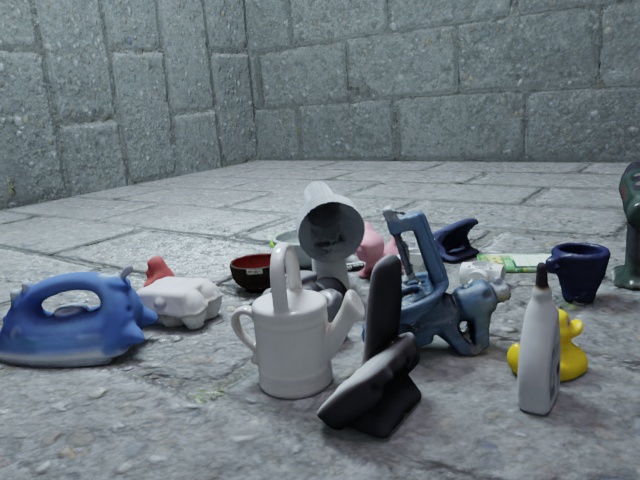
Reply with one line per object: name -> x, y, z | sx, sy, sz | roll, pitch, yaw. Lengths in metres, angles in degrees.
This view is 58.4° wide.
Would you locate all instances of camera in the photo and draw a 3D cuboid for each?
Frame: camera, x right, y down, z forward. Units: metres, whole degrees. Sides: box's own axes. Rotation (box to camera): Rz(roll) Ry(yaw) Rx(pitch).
camera -> -0.006, 0.099, 0.929 | 0.142, 0.101, 0.137 | 9, 19, 42

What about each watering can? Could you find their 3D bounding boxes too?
watering can -> -0.031, 0.097, 0.752 | 0.173, 0.194, 0.100 | -6, 14, -8

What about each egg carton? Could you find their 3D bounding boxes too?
egg carton -> -0.254, 0.111, 1.018 | 0.150, 0.069, 0.107 | 1, 15, 20

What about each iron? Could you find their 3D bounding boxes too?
iron -> -0.398, 0.114, 0.900 | 0.258, 0.141, 0.118 | -4, 14, -1

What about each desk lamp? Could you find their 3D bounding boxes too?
desk lamp -> 0.010, 0.004, 1.073 | 0.118, 0.214, 0.203 | -6, 14, -8

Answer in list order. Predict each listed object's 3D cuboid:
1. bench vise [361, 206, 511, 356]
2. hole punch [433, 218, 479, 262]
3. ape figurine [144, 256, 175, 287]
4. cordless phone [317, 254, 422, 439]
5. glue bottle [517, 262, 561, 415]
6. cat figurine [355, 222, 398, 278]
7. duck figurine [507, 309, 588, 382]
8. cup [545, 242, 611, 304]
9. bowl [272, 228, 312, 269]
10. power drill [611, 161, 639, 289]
bench vise -> 0.158, 0.053, 0.819 | 0.208, 0.220, 0.121 | -9, 15, -17
hole punch -> 0.290, -0.006, 1.284 | 0.109, 0.091, 0.100 | -15, 17, -36
ape figurine -> -0.318, 0.075, 1.133 | 0.075, 0.092, 0.078 | 5, 17, 33
cordless phone -> 0.057, 0.117, 0.665 | 0.093, 0.185, 0.148 | 3, 16, 28
glue bottle -> 0.256, 0.109, 0.664 | 0.037, 0.173, 0.078 | 6, 17, 34
cat figurine -> 0.117, 0.019, 1.177 | 0.128, 0.118, 0.067 | -15, 18, -36
duck figurine -> 0.296, 0.131, 0.744 | 0.104, 0.086, 0.077 | -6, 14, -6
cup -> 0.429, 0.061, 0.967 | 0.118, 0.095, 0.091 | -10, 15, -22
bowl -> -0.023, 0.022, 1.296 | 0.167, 0.075, 0.167 | -4, 14, 1
power drill -> 0.575, -0.026, 1.039 | 0.075, 0.208, 0.230 | 2, 15, 22
